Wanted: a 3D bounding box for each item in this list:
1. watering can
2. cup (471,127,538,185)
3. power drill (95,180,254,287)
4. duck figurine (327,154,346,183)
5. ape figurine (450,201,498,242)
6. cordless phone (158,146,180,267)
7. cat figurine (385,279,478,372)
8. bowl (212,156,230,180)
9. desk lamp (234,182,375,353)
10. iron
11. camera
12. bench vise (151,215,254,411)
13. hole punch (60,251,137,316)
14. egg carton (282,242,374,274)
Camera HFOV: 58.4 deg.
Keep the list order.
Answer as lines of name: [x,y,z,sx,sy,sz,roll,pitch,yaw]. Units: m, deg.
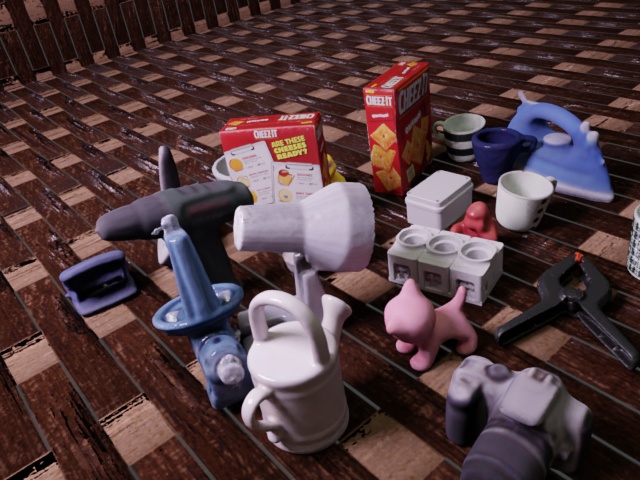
watering can: [-0.026,0.130,0.636,0.100,0.194,0.173,1,34,15]
cup: [0.346,-0.156,1.083,0.117,0.095,0.092,-1,33,13]
power drill: [-0.192,0.014,0.845,0.230,0.209,0.075,-31,38,-31]
duck figurine: [0.011,-0.132,1.138,0.077,0.086,0.104,-4,33,8]
ape figurine: [0.244,-0.018,0.895,0.076,0.092,0.077,-26,36,-25]
cordless phone: [-0.259,-0.059,0.999,0.094,0.185,0.147,-16,33,-10]
cat figurine: [0.133,0.098,0.717,0.128,0.118,0.067,-19,34,-15]
bowl: [-0.134,-0.133,1.186,0.167,0.075,0.167,-6,32,4]
desk lamp: [-0.025,0.035,0.765,0.203,0.214,0.117,-16,33,-10]
iron: [0.442,-0.180,1.053,0.119,0.142,0.257,-21,34,-17]
camera: [0.182,0.193,0.573,0.142,0.101,0.137,18,41,36]
bench vise: [-0.135,0.083,0.712,0.122,0.220,0.206,-33,39,-32]
hole punch: [-0.369,0.055,0.936,0.109,0.091,0.100,-25,35,-23]
egg carton: [0.009,0.003,0.942,0.150,0.069,0.107,-14,33,-8]
